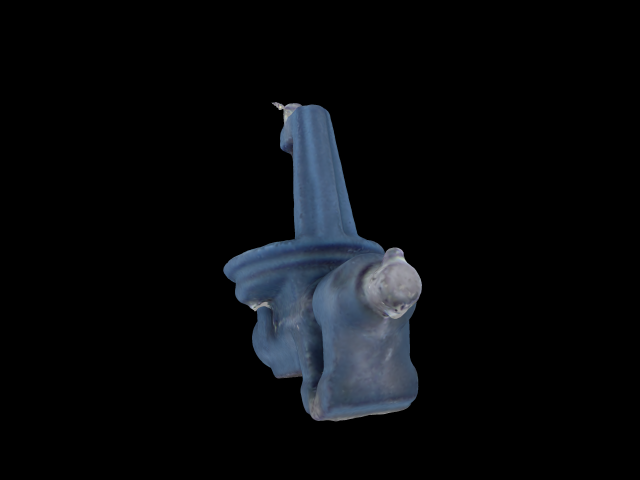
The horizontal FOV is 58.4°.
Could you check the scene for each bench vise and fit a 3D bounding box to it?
[{"bbox_3d":[0.013,0.001,0.408,0.122,0.220,0.206,0,0,-41],"label":"bench vise"}]
